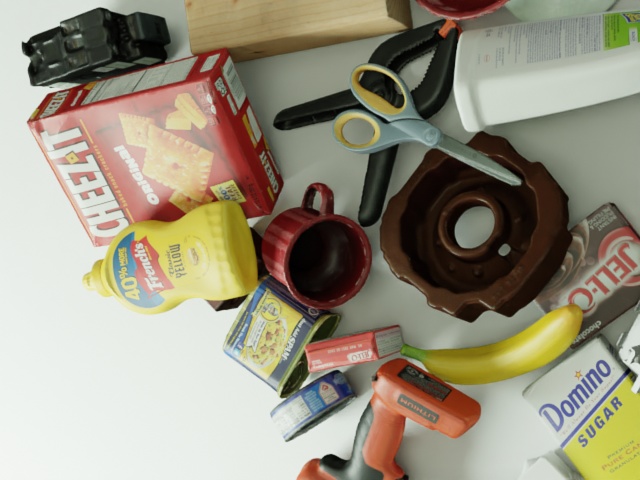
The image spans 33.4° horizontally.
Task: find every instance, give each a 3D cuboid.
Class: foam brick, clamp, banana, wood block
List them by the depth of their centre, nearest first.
[{"bbox_3d":[0.171,0.105,1.001,0.198,0.069,0.037,-21,51,38],"label":"banana"},{"bbox_3d":[0.056,-0.139,1.057,0.165,0.036,0.210,42,100,28],"label":"clamp"},{"bbox_3d":[-0.022,-0.239,1.059,0.206,0.090,0.090,-7,89,21],"label":"wood block"},{"bbox_3d":[-0.090,0.030,1.113,0.051,0.053,0.078,47,107,14],"label":"foam brick"}]

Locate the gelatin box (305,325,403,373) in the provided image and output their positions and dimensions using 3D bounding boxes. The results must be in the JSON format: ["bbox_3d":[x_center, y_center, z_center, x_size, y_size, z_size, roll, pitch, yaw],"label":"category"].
[{"bbox_3d":[0.035,0.107,1.049,0.073,0.089,0.030,-13,86,20],"label":"gelatin box"}]

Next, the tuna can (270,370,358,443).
[{"bbox_3d":[-0.007,0.166,1.069,0.086,0.086,0.034,-37,77,18],"label":"tuna can"}]

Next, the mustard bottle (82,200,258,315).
[{"bbox_3d":[-0.160,0.025,1.082,0.192,0.058,0.096,-13,91,25],"label":"mustard bottle"}]

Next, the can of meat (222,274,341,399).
[{"bbox_3d":[-0.042,0.097,1.096,0.084,0.057,0.102,34,102,19],"label":"can of meat"}]

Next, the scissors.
[{"bbox_3d":[0.088,-0.087,1.003,0.096,0.016,0.202,-47,67,12],"label":"scissors"}]

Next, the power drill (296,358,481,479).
[{"bbox_3d":[0.083,0.225,1.039,0.184,0.057,0.188,30,111,12],"label":"power drill"}]

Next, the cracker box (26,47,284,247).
[{"bbox_3d":[-0.166,-0.088,1.091,0.214,0.072,0.164,-10,122,20],"label":"cracker box"}]

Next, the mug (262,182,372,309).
[{"bbox_3d":[-0.007,0.001,1.049,0.082,0.093,0.117,-153,63,-64],"label":"mug"}]

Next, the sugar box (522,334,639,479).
[{"bbox_3d":[0.276,0.184,0.983,0.093,0.048,0.176,-41,79,17],"label":"sugar box"}]

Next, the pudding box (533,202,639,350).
[{"bbox_3d":[0.252,0.033,0.990,0.114,0.039,0.090,-40,79,18],"label":"pudding box"}]

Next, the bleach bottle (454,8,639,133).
[{"bbox_3d":[0.251,-0.161,0.957,0.251,0.068,0.102,-6,47,20],"label":"bleach bottle"}]

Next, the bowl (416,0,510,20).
[{"bbox_3d":[0.153,-0.280,0.997,0.162,0.055,0.162,-3,85,38],"label":"bowl"}]
